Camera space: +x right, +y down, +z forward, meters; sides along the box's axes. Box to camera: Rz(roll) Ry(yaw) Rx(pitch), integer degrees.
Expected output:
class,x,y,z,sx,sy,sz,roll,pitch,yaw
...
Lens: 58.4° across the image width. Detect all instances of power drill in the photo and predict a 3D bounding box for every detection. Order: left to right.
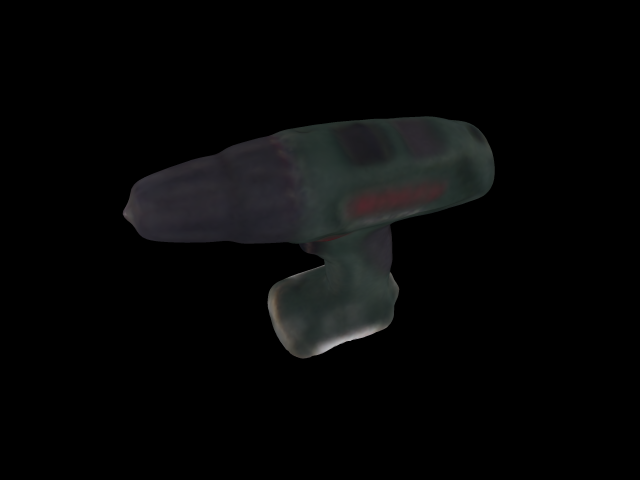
class,x,y,z,sx,sy,sz,roll,pitch,yaw
power drill,0.004,0.001,0.400,0.230,0.208,0.075,-20,58,-12
